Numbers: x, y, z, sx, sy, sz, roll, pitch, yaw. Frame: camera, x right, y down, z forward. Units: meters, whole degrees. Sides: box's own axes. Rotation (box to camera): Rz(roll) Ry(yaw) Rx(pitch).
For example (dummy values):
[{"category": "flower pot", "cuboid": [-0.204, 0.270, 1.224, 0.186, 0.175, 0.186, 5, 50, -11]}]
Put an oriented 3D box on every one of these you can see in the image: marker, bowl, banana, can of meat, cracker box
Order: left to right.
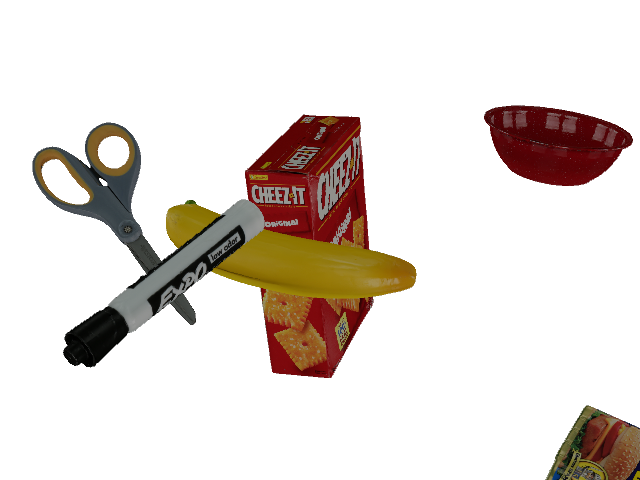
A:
[{"category": "marker", "cuboid": [-0.071, 0.019, 0.494, 0.020, 0.020, 0.120, 0, 31, 46]}, {"category": "banana", "cuboid": [-0.036, 0.004, 0.704, 0.198, 0.037, 0.069, 19, 36, 31]}, {"category": "cracker box", "cuboid": [-0.003, 0.002, 1.053, 0.072, 0.214, 0.164, 3, 26, 18]}, {"category": "bowl", "cuboid": [0.255, -0.101, 1.172, 0.162, 0.055, 0.162, 6, 22, -3]}, {"category": "can of meat", "cuboid": [0.216, 0.177, 0.784, 0.084, 0.057, 0.101, 23, 39, 23]}]

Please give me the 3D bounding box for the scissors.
[{"category": "scissors", "cuboid": [-0.145, -0.024, 0.857, 0.202, 0.096, 0.016, 35, -19, 18]}]
